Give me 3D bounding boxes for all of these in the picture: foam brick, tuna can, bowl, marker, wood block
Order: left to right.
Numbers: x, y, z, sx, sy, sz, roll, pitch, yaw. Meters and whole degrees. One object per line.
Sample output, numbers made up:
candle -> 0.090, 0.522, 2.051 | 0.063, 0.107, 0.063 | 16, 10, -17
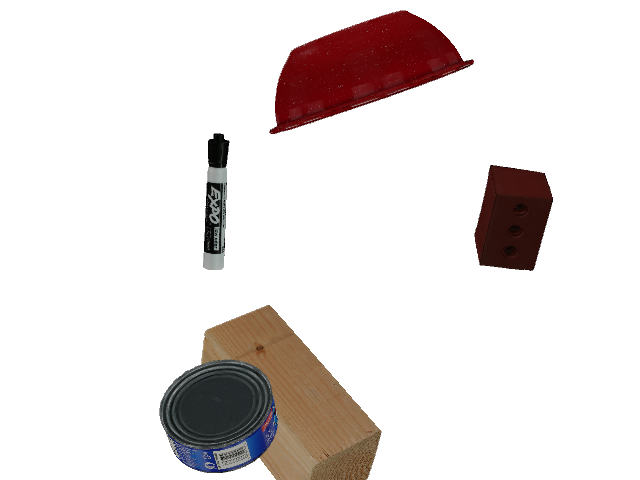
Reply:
marker -> -0.092, -0.034, 0.941 | 0.020, 0.121, 0.020 | 3, 15, -1
tuna can -> -0.075, 0.132, 0.803 | 0.086, 0.034, 0.086 | -6, 40, 5
wood block -> -0.037, 0.178, 1.157 | 0.090, 0.090, 0.206 | -21, 50, -31
bowl -> 0.029, -0.131, 0.799 | 0.162, 0.055, 0.162 | -19, 7, 2
foam brick -> 0.174, -0.020, 0.971 | 0.053, 0.078, 0.051 | 6, 32, -2
